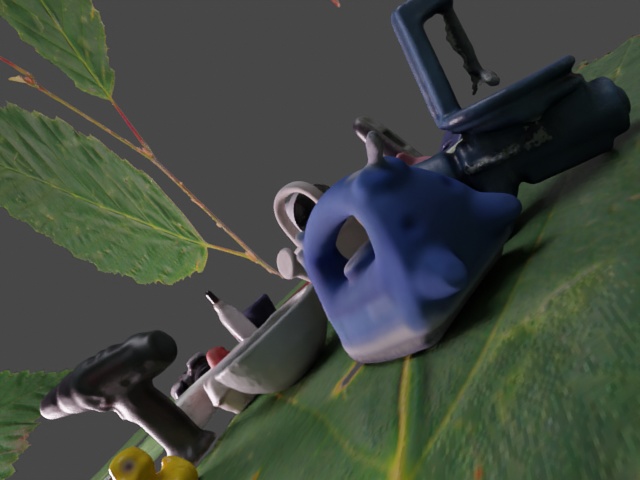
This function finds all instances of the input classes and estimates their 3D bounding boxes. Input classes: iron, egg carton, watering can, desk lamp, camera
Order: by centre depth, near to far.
[{"bbox_3d":[0.038,0.017,0.484,0.119,0.141,0.258,-44,1,-32],"label":"iron"},{"bbox_3d":[0.009,0.002,0.800,0.101,0.194,0.173,-42,1,22],"label":"watering can"},{"bbox_3d":[-0.121,0.206,0.875,0.107,0.069,0.150,-43,1,-9],"label":"egg carton"},{"bbox_3d":[-0.253,0.300,1.229,0.143,0.101,0.136,-43,1,-16],"label":"camera"},{"bbox_3d":[0.005,-0.018,1.290,0.118,0.213,0.203,-43,1,-16],"label":"desk lamp"}]

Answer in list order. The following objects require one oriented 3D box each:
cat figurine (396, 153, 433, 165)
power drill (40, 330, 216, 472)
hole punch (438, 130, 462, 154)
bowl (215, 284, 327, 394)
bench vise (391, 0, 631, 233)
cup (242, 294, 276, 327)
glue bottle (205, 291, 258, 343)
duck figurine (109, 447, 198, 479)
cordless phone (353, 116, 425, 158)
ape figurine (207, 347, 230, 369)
[{"bbox_3d":[0.113,-0.040,0.633,0.128,0.117,0.067,-43,1,-27],"label":"cat figurine"},{"bbox_3d":[-0.256,0.239,0.790,0.229,0.208,0.076,-43,1,17],"label":"power drill"},{"bbox_3d":[0.268,-0.176,1.119,0.101,0.091,0.108,-43,1,-18],"label":"hole punch"},{"bbox_3d":[-0.045,0.136,0.709,0.167,0.074,0.167,-43,1,1],"label":"bowl"},{"bbox_3d":[0.118,-0.112,0.487,0.207,0.219,0.121,-43,1,-1],"label":"bench vise"},{"bbox_3d":[-0.135,0.193,1.306,0.118,0.095,0.091,-44,1,-39],"label":"cup"},{"bbox_3d":[-0.149,0.158,1.053,0.037,0.173,0.078,-43,1,-22],"label":"glue bottle"},{"bbox_3d":[-0.189,0.263,0.628,0.077,0.086,0.105,-43,1,15],"label":"duck figurine"},{"bbox_3d":[0.127,-0.102,0.747,0.094,0.185,0.148,-42,1,22],"label":"cordless phone"},{"bbox_3d":[-0.157,0.222,0.992,0.076,0.092,0.077,-43,1,-25],"label":"ape figurine"}]
